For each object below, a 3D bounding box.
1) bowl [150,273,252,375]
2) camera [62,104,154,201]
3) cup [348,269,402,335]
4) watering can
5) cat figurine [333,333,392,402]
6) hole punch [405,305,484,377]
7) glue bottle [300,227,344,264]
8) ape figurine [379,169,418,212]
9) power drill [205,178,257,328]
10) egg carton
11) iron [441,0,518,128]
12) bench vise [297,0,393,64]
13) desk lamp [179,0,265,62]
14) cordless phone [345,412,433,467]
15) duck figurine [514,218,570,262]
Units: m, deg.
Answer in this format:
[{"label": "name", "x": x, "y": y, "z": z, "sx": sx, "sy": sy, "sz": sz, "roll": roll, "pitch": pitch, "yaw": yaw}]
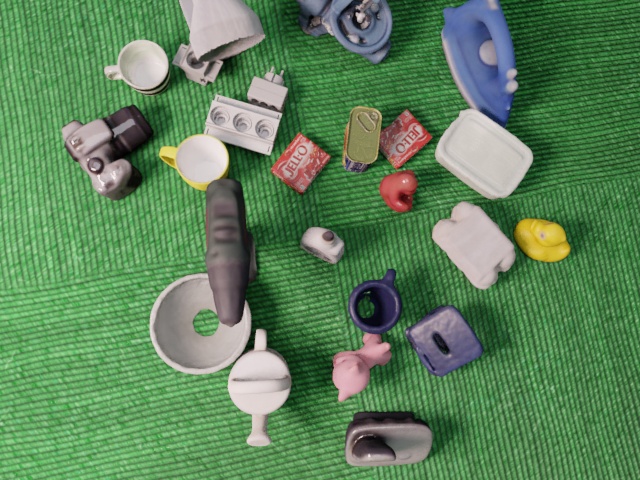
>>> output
[{"label": "bowl", "x": -0.199, "y": 0.142, "z": 0.975, "sx": 0.167, "sy": 0.074, "sz": 0.167, "roll": 1, "pitch": 83, "yaw": -5}, {"label": "camera", "x": -0.352, "y": -0.164, "z": 0.986, "sx": 0.137, "sy": 0.100, "sz": 0.143, "roll": -35, "pitch": 87, "yaw": -9}, {"label": "cup", "x": 0.095, "y": 0.105, "z": 0.998, "sx": 0.091, "sy": 0.095, "sz": 0.118, "roll": 27, "pitch": 81, "yaw": -1}, {"label": "watering can", "x": -0.093, "y": 0.234, "z": 0.913, "sx": 0.101, "sy": 0.194, "sz": 0.173, "roll": -21, "pitch": 85, "yaw": -7}, {"label": "cat figurine", "x": 0.069, "y": 0.213, "z": 0.970, "sx": 0.128, "sy": 0.117, "sz": 0.067, "roll": -35, "pitch": 87, "yaw": -9}, {"label": "hole punch", "x": 0.216, "y": 0.179, "z": 1.002, "sx": 0.101, "sy": 0.091, "sz": 0.108, "roll": -34, "pitch": 87, "yaw": -8}, {"label": "glue bottle", "x": 0.009, "y": 0.003, "z": 0.963, "sx": 0.078, "sy": 0.173, "sz": 0.037, "roll": 29, "pitch": 81, "yaw": -1}, {"label": "ape figurine", "x": 0.149, "y": -0.095, "z": 1.030, "sx": 0.076, "sy": 0.092, "sz": 0.078, "roll": 32, "pitch": 81, "yaw": 0}, {"label": "power drill", "x": -0.144, "y": 0.024, "z": 0.928, "sx": 0.075, "sy": 0.208, "sz": 0.230, "roll": -5, "pitch": 83, "yaw": -6}, {"label": "egg carton", "x": 0.280, "y": 0.008, "z": 1.041, "sx": 0.107, "sy": 0.069, "sz": 0.150, "roll": -42, "pitch": 88, "yaw": -9}, {"label": "iron", "x": 0.318, "y": -0.336, "z": 1.052, "sx": 0.118, "sy": 0.141, "sz": 0.258, "roll": -17, "pitch": 84, "yaw": -7}, {"label": "bench vise", "x": 0.039, "y": -0.402, "z": 0.994, "sx": 0.207, "sy": 0.219, "sz": 0.121, "roll": 13, "pitch": 82, "yaw": -3}, {"label": "desk lamp", "x": -0.179, "y": -0.385, "z": 0.974, "sx": 0.118, "sy": 0.213, "sz": 0.203, "roll": -22, "pitch": 85, "yaw": -7}, {"label": "cordless phone", "x": 0.118, "y": 0.337, "z": 0.925, "sx": 0.147, "sy": 0.185, "sz": 0.094, "roll": -3, "pitch": 83, "yaw": -6}, {"label": "duck figurine", "x": 0.417, "y": -0.004, "z": 1.047, "sx": 0.104, "sy": 0.086, "sz": 0.077, "roll": 32, "pitch": 81, "yaw": 0}]
